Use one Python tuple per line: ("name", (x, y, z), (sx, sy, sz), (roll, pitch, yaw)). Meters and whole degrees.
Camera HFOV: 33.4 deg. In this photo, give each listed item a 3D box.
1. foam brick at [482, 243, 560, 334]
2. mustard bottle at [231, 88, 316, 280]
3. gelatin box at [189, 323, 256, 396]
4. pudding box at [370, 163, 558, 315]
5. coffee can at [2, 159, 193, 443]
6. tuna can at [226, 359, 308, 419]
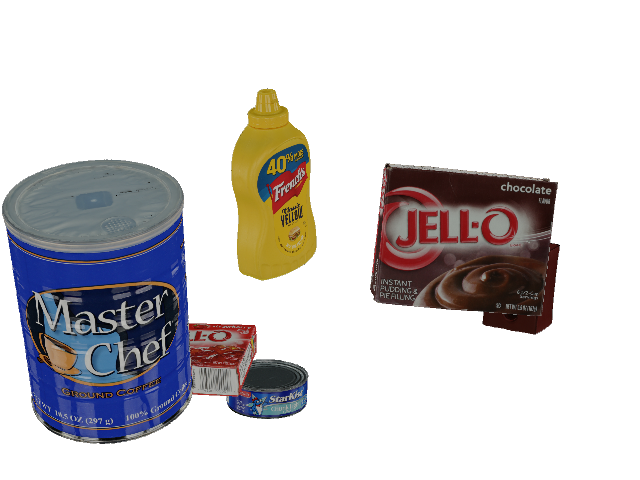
("foam brick", (0.184, 0.041, 0.978), (0.053, 0.078, 0.051), (9, 15, 27))
("mustard bottle", (-0.049, -0.062, 1.099), (0.058, 0.192, 0.096), (18, 32, 39))
("gelatin box", (-0.102, 0.094, 0.865), (0.089, 0.030, 0.073), (2, 22, 8))
("pudding box", (0.094, -0.002, 0.704), (0.113, 0.090, 0.039), (4, 11, -2))
("coffee can", (-0.131, 0.036, 0.646), (0.103, 0.140, 0.103), (1, 30, -1))
("tuna can", (-0.056, 0.154, 1.110), (0.086, 0.034, 0.086), (1, 14, -1))
